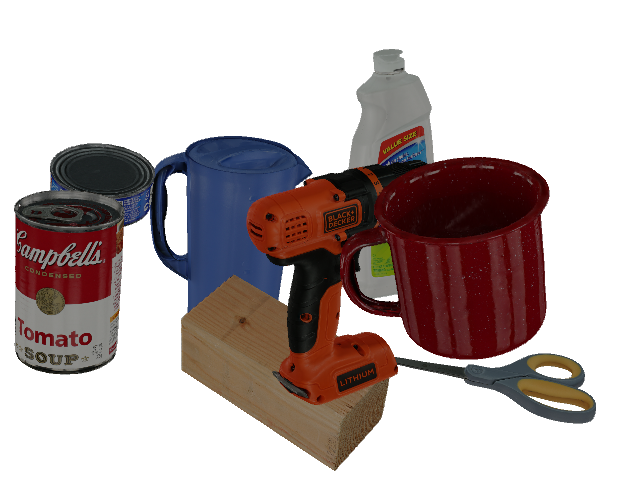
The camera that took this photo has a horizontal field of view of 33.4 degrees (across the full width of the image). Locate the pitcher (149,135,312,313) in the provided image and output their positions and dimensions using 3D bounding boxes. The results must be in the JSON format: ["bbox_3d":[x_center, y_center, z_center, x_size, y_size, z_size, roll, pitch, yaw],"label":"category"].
[{"bbox_3d":[-0.112,0.003,1.283,0.149,0.243,0.144,20,26,29],"label":"pitcher"}]

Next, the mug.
[{"bbox_3d":[0.069,0.013,0.586,0.117,0.081,0.093,-10,30,1],"label":"mug"}]

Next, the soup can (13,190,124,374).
[{"bbox_3d":[-0.163,0.026,0.688,0.068,0.102,0.068,6,21,-2],"label":"soup can"}]

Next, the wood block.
[{"bbox_3d":[-0.039,0.135,1.121,0.206,0.090,0.090,30,48,23],"label":"wood block"}]

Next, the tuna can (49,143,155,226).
[{"bbox_3d":[-0.182,-0.046,0.891,0.086,0.034,0.086,8,33,-5],"label":"tuna can"}]

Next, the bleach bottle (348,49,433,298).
[{"bbox_3d":[0.067,-0.070,1.104,0.102,0.251,0.068,-10,22,-16],"label":"bleach bottle"}]

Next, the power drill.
[{"bbox_3d":[0.025,0.031,0.894,0.184,0.188,0.057,-16,24,-31],"label":"power drill"}]

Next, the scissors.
[{"bbox_3d":[0.154,0.115,0.971,0.202,0.016,0.096,18,31,19],"label":"scissors"}]
